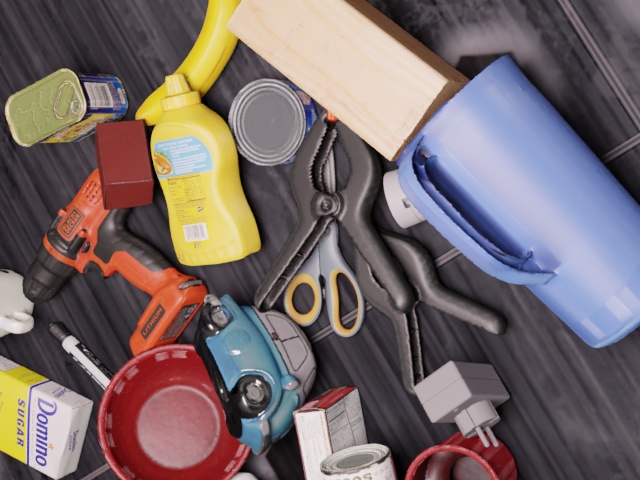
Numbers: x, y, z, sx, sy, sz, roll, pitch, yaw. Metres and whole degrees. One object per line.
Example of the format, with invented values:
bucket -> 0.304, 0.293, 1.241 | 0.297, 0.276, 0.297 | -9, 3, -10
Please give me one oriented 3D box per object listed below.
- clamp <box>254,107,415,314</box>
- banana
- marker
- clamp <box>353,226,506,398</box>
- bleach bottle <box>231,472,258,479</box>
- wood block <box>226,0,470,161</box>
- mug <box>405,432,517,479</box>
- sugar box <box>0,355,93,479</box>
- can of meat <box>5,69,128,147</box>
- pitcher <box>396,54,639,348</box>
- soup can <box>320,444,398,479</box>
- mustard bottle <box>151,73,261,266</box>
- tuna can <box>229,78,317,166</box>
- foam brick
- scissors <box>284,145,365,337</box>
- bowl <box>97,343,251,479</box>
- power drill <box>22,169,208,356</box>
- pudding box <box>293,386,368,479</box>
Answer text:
clamp -> 0.005, -0.025, 1.021 | 0.165, 0.036, 0.210 | -9, 80, 25
banana -> -0.125, -0.190, 1.092 | 0.070, 0.037, 0.198 | 40, 111, 31
marker -> -0.264, 0.135, 1.203 | 0.121, 0.020, 0.020 | 42, 111, 15
clamp -> 0.083, 0.063, 1.021 | 0.171, 0.039, 0.120 | 47, 108, 20
bleach bottle -> -0.025, 0.303, 1.082 | 0.251, 0.068, 0.102 | 19, 132, 28
wood block -> 0.028, -0.171, 0.990 | 0.206, 0.090, 0.090 | 41, 110, 16
mug -> 0.126, 0.231, 0.995 | 0.117, 0.081, 0.093 | -38, 80, 24
sugar box -> -0.353, 0.198, 1.239 | 0.176, 0.048, 0.093 | 21, 104, 23
can of meat -> -0.267, -0.140, 1.136 | 0.102, 0.083, 0.057 | -22, 86, 26
pitcher -> 0.184, -0.024, 0.901 | 0.149, 0.145, 0.243 | -43, 83, 4
soup can -> 0.043, 0.245, 0.967 | 0.069, 0.068, 0.102 | -11, 97, 26
mustard bottle -> -0.123, -0.073, 1.075 | 0.096, 0.058, 0.191 | -5, 103, 40
tuna can -> -0.046, -0.117, 1.062 | 0.086, 0.033, 0.086 | 3, 97, 25
foam brick -> -0.203, -0.079, 1.107 | 0.051, 0.053, 0.078 | -6, 65, -15
scissors -> -0.007, 0.001, 1.068 | 0.096, 0.016, 0.202 | -15, 89, 26
bowl -> -0.148, 0.192, 1.111 | 0.162, 0.055, 0.162 | 2, 73, -6
power drill -> -0.226, 0.043, 1.153 | 0.188, 0.057, 0.185 | 43, 111, 15
pudding box -> 0.015, 0.208, 1.041 | 0.039, 0.089, 0.113 | -11, 92, 24
